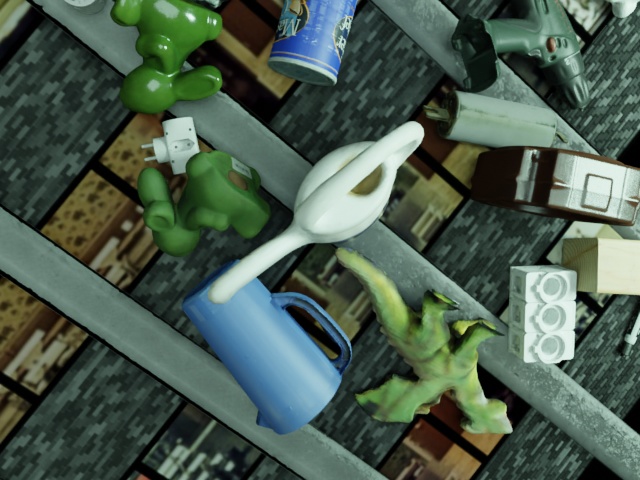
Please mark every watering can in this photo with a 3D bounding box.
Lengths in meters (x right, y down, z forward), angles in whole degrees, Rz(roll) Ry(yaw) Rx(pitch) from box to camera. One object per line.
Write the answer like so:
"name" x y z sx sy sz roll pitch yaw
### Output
"watering can" 0.002 -0.036 0.711 0.348 0.223 0.104 -40 83 -2

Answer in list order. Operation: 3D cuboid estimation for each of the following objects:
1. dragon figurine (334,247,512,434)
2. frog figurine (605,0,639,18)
"dragon figurine" 0.148 0.193 0.818 0.409 0.123 0.241 28 99 -10
"frog figurine" 0.485 -0.449 0.827 0.138 0.124 0.156 -43 138 -11
